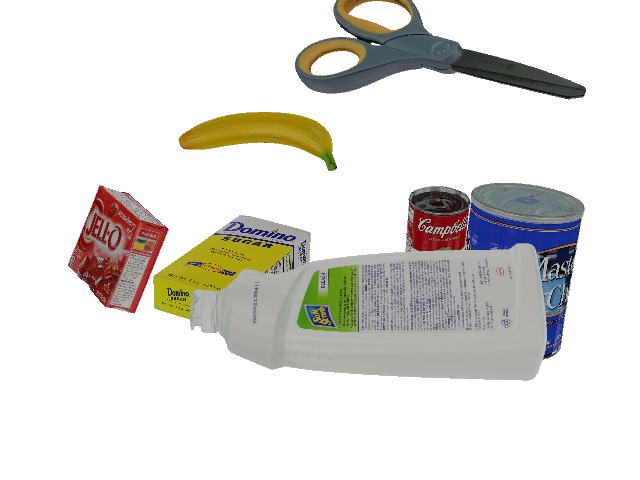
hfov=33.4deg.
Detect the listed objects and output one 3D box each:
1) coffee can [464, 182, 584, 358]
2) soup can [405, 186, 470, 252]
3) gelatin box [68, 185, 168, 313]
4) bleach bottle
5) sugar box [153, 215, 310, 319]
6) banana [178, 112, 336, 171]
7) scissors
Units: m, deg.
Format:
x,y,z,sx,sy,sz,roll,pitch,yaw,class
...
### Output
x,y,z,sx,sy,sz,roll,pitch,yaw,class
0.183,0.027,0.996,0.103,0.140,0.103,4,19,-2,coffee can
0.130,-0.001,1.201,0.068,0.102,0.068,1,29,-1,soup can
-0.161,0.005,0.841,0.030,0.073,0.089,17,12,-38,gelatin box
0.032,0.049,0.780,0.251,0.102,0.068,2,-40,-1,bleach bottle
-0.090,0.029,1.131,0.093,0.048,0.176,14,31,22,sugar box
-0.068,-0.125,1.262,0.198,0.037,0.069,8,40,16,banana
0.055,-0.100,0.635,0.202,0.096,0.016,45,-9,46,scissors
